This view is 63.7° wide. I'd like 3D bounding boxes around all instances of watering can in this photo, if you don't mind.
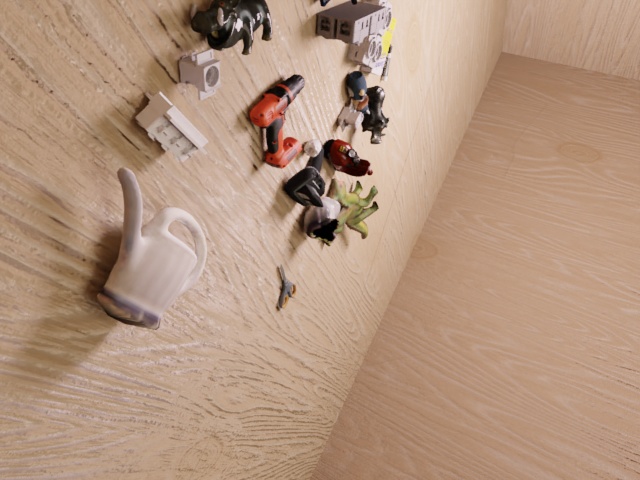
[{"bbox_3d":[-0.305,0.032,0.898,0.227,0.104,0.341,-62,158,-16],"label":"watering can"}]

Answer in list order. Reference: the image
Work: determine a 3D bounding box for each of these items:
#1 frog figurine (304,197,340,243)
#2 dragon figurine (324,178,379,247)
[{"bbox_3d":[0.005,-0.081,1.600,0.134,0.122,0.163,70,8,-47],"label":"frog figurine"},{"bbox_3d":[0.091,-0.073,1.825,0.246,0.124,0.400,-37,144,-25],"label":"dragon figurine"}]
